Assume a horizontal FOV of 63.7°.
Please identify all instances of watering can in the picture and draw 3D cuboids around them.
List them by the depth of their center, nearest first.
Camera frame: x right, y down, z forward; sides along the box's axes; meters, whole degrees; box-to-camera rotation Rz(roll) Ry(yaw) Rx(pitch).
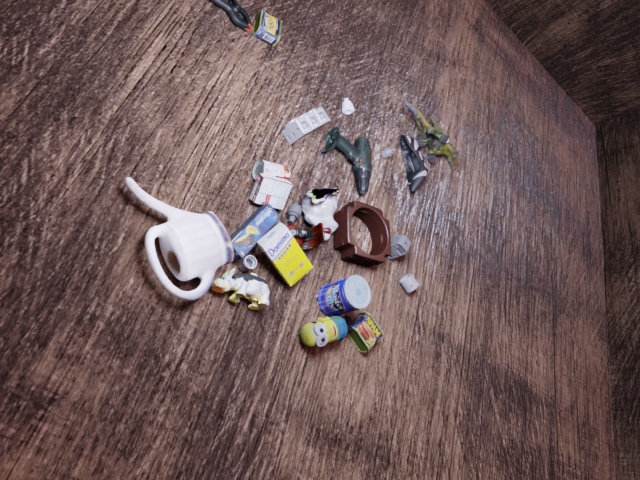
[{"bbox_3d":[-0.354,-0.020,1.329,0.226,0.103,0.348,-20,86,-43],"label":"watering can"}]

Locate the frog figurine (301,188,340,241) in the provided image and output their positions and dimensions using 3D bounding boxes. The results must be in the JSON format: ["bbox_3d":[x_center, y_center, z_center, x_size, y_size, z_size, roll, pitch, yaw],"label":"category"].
[{"bbox_3d":[0.005,-0.085,1.680,0.140,0.123,0.156,-46,140,-50],"label":"frog figurine"}]

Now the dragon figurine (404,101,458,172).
[{"bbox_3d":[0.488,-0.460,2.226,0.406,0.121,0.247,54,24,-16],"label":"dragon figurine"}]
